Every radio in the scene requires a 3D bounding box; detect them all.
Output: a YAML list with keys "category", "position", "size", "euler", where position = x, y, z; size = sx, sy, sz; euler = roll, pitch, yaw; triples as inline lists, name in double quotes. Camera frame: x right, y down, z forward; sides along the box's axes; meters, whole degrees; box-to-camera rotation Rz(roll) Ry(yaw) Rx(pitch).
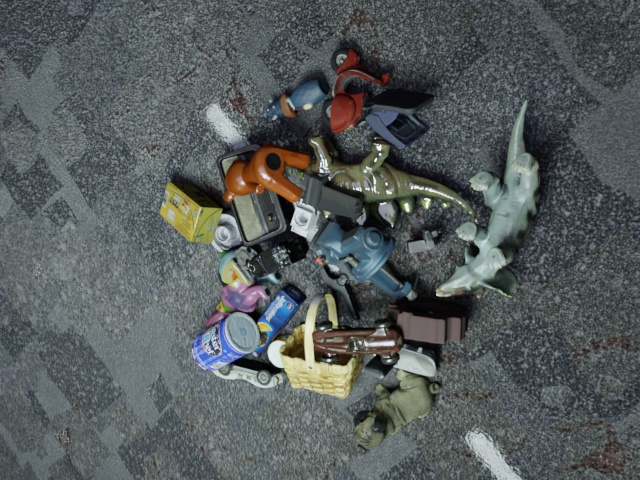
- category: "radio"
  position: [-0.149, -0.111, 1.293]
  size: [0.131, 0.073, 0.229]
  euler: [-17, 93, 24]

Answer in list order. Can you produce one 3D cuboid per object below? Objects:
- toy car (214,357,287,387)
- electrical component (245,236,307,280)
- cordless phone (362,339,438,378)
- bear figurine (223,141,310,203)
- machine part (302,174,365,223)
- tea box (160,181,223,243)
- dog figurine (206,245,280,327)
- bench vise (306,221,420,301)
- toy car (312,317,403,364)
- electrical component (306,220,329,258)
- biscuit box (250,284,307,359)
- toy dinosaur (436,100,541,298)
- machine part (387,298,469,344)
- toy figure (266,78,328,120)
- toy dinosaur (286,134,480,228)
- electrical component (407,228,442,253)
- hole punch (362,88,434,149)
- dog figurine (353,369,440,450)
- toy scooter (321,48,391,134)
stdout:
- category: "toy car"
  position: [-0.181, 0.339, 1.390]
  size: [0.202, 0.073, 0.056]
  euler: [8, 99, 22]
- category: "electrical component"
  position: [-0.094, 0.040, 1.265]
  size: [0.115, 0.134, 0.058]
  euler: [-23, 90, 22]
- category: "cordless phone"
  position: [0.176, 0.267, 1.168]
  size: [0.147, 0.184, 0.088]
  euler: [13, 100, 20]
- category: "bear figurine"
  position: [-0.128, -0.136, 1.187]
  size: [0.196, 0.132, 0.120]
  euler: [-22, 52, 58]
- category: "machine part"
  position: [0.028, -0.087, 1.145]
  size: [0.139, 0.039, 0.084]
  euler: [25, 112, 19]
- category: "tea box"
  position: [-0.326, -0.072, 1.347]
  size: [0.170, 0.068, 0.098]
  euler: [37, 114, 37]
- category: "dog figurine"
  position: [-0.220, 0.131, 1.343]
  size: [0.219, 0.108, 0.191]
  euler: [-35, 110, 28]
- category: "bench vise"
  position: [0.105, 0.055, 1.164]
  size: [0.240, 0.129, 0.223]
  euler: [39, 145, -11]
- category: "toy car"
  position: [0.071, 0.209, 1.106]
  size: [0.202, 0.053, 0.089]
  euler: [-6, 102, 25]
- category: "electrical component"
  position: [-0.003, -0.004, 1.258]
  size: [0.021, 0.094, 0.063]
  euler: [30, 147, -7]
- category: "biscuit box"
  position: [-0.117, 0.203, 1.345]
  size: [0.059, 0.063, 0.202]
  euler: [40, 112, 11]
- category: "toy dinosaur"
  position: [0.367, -0.049, 1.057]
  size: [0.131, 0.192, 0.404]
  euler: [26, 93, 33]
- category: "machine part"
  position: [0.228, 0.166, 1.138]
  size: [0.180, 0.179, 0.056]
  euler: [6, 99, 22]
- category: "toy figure"
  position: [-0.055, -0.314, 1.226]
  size: [0.154, 0.064, 0.057]
  euler: [-21, 129, 29]
- category: "toy dinosaur"
  position: [0.112, -0.127, 1.172]
  size: [0.472, 0.105, 0.198]
  euler: [10, 112, 23]
- category: "electrical component"
  position: [0.224, 0.000, 1.149]
  size: [0.078, 0.102, 0.045]
  euler: [-7, 93, 14]
- category: "hole punch"
  position: [0.163, -0.255, 1.112]
  size: [0.116, 0.142, 0.092]
  euler: [23, 134, 30]
- category: "dog figurine"
  position: [0.172, 0.380, 1.187]
  size: [0.172, 0.190, 0.121]
  euler: [-42, 83, 22]
- category: "toy scooter"
  position: [0.080, -0.317, 1.162]
  size: [0.135, 0.075, 0.183]
  euler: [13, 100, 19]
